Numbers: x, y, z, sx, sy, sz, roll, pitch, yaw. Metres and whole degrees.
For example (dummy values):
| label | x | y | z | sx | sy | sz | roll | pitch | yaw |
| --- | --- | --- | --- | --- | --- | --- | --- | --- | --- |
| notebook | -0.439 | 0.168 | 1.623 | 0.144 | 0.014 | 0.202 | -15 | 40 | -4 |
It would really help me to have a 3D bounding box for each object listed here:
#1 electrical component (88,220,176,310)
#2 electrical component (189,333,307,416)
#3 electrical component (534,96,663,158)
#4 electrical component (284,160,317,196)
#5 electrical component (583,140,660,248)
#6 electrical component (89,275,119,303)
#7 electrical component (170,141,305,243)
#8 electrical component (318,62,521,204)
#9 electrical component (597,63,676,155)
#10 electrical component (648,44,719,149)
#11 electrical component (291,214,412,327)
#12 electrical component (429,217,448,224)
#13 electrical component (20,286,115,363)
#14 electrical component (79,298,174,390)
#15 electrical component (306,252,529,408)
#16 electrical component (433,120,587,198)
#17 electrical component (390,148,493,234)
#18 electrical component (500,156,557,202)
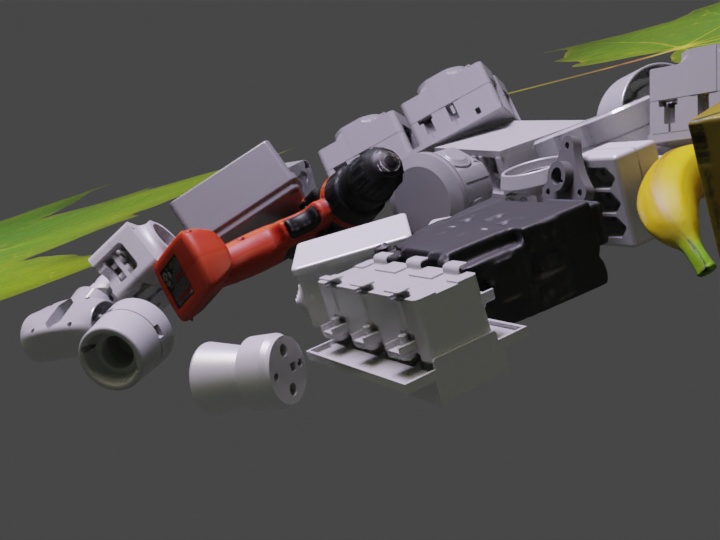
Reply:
| label | x | y | z | sx | sy | sz | roll | pitch | yaw |
| --- | --- | --- | --- | --- | --- | --- | --- | --- | --- |
| electrical component | -0.185 | -0.005 | 0.946 | 0.056 | 0.050 | 0.089 | -43 | -16 | 6 |
| electrical component | -0.065 | 0.061 | 0.631 | 0.055 | 0.045 | 0.045 | -10 | 15 | 28 |
| electrical component | 0.192 | -0.083 | 0.842 | 0.052 | 0.073 | 0.138 | -24 | 3 | -17 |
| electrical component | -0.096 | -0.064 | 1.127 | 0.057 | 0.078 | 0.113 | -5 | 17 | 32 |
| electrical component | 0.198 | -0.059 | 0.757 | 0.077 | 0.065 | 0.047 | -23 | 14 | -26 |
| electrical component | -0.227 | 0.028 | 0.974 | 0.045 | 0.045 | 0.055 | -16 | 13 | 4 |
| electrical component | -0.107 | -0.053 | 0.992 | 0.109 | 0.056 | 0.108 | -34 | -16 | -5 |
| electrical component | 0.062 | -0.136 | 1.092 | 0.186 | 0.060 | 0.105 | -27 | -13 | 17 |
| electrical component | 0.248 | -0.121 | 0.892 | 0.099 | 0.099 | 0.064 | -20 | 7 | -15 |
| electrical component | 0.289 | -0.119 | 0.780 | 0.150 | 0.061 | 0.089 | 3 | -3 | -42 |
| electrical component | 0.000 | 0.000 | 0.796 | 0.100 | 0.048 | 0.099 | -16 | 13 | 3 |
| electrical component | 0.086 | -0.023 | 0.803 | 0.078 | 0.040 | 0.040 | -9 | 15 | 29 |
| electrical component | -0.234 | 0.041 | 0.907 | 0.077 | 0.043 | 0.079 | -10 | 34 | 27 |
| electrical component | -0.169 | 0.054 | 0.773 | 0.055 | 0.055 | 0.047 | -12 | 17 | 20 |
| electrical component | 0.025 | 0.030 | 0.607 | 0.079 | 0.063 | 0.121 | -23 | 14 | -24 |
| electrical component | 0.142 | -0.094 | 0.983 | 0.089 | 0.061 | 0.150 | -20 | 13 | -15 |
| electrical component | 0.068 | -0.063 | 0.910 | 0.080 | 0.080 | 0.051 | -4 | 13 | 45 |
| electrical component | 0.140 | -0.053 | 0.823 | 0.058 | 0.057 | 0.078 | -6 | 17 | 40 |
